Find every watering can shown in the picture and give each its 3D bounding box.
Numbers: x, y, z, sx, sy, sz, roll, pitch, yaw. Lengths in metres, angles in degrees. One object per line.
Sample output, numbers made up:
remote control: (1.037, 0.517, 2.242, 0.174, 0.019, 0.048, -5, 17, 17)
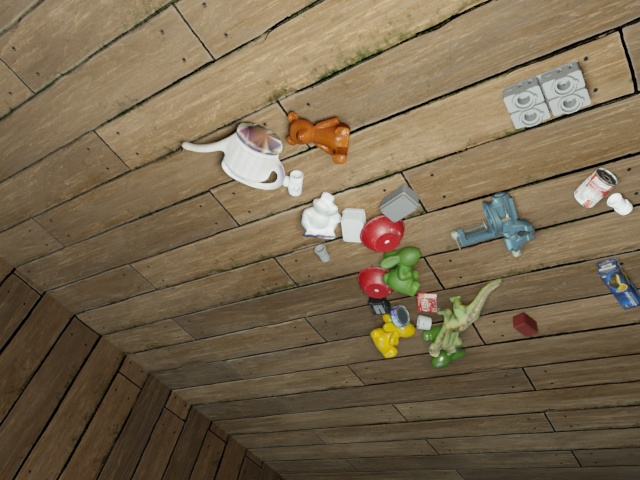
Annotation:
watering can: (-0.259, -0.281, 1.638, 0.346, 0.106, 0.219, 26, 134, -9)

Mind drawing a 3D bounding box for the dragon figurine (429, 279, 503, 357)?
dragon figurine: (0.524, 0.316, 1.900, 0.122, 0.248, 0.401, 29, 137, -6)

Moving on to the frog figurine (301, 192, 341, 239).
frog figurine: (0.005, -0.089, 1.774, 0.137, 0.123, 0.158, 8, 99, 20)
